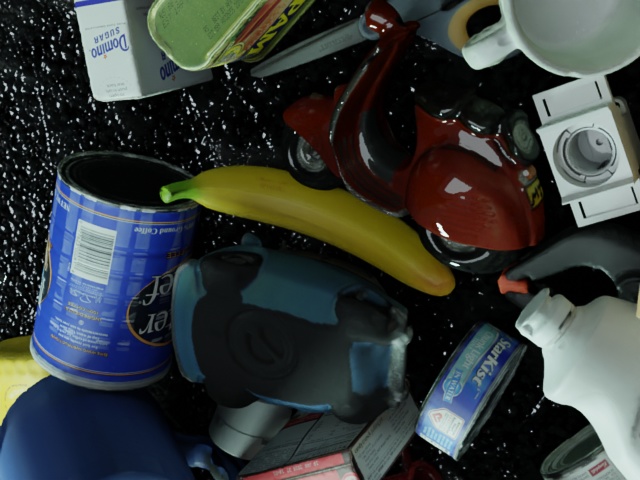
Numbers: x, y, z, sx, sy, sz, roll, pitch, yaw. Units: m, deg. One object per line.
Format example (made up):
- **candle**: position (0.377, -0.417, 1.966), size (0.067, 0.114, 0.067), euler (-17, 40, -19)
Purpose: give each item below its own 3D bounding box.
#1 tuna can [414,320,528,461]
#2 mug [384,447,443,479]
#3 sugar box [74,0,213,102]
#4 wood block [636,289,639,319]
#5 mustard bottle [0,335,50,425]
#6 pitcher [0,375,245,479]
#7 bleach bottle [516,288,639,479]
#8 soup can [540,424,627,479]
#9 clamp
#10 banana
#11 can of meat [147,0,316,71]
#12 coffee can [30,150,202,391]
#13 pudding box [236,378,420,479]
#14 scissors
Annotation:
- **tuna can**: position (0.095, 0.094, 0.674), size (0.034, 0.086, 0.086), euler (31, 115, 16)
- **mug**: position (0.043, 0.193, 0.726), size (0.082, 0.093, 0.117), euler (-20, 57, 21)
- **sugar box**: position (-0.122, -0.183, 0.690), size (0.048, 0.093, 0.176), euler (0, 104, 26)
- **wood block**: position (0.221, -0.061, 0.546), size (0.090, 0.090, 0.206), euler (7, 98, 19)
- **mustard bottle**: position (-0.209, 0.173, 0.854), size (0.096, 0.058, 0.191), euler (-4, 103, 21)
- **pitcher**: position (-0.132, 0.171, 0.705), size (0.149, 0.243, 0.145), euler (-44, 107, -10)
- **bleach bottle**: position (0.212, 0.121, 0.603), size (0.251, 0.068, 0.102), euler (38, 92, -2)
- **soup can**: position (0.192, 0.167, 0.660), size (0.069, 0.068, 0.102), euler (-37, 87, 29)
- **clamp**: position (0.196, 0.039, 0.638), size (0.172, 0.039, 0.120), euler (-5, 98, 24)
- **banana**: position (-0.002, -0.011, 0.700), size (0.198, 0.069, 0.037), euler (17, 131, 10)
- **can of meat**: position (-0.049, -0.155, 0.670), size (0.057, 0.083, 0.102), euler (49, 118, 4)
- **coffee can**: position (-0.144, 0.020, 0.754), size (0.103, 0.102, 0.140), euler (22, 113, 18)
- **pudding box**: position (0.010, 0.138, 0.710), size (0.090, 0.113, 0.039), euler (-19, 100, 29)
- **scissors**: position (0.052, -0.124, 0.670), size (0.202, 0.016, 0.096), euler (-34, 89, 29)
